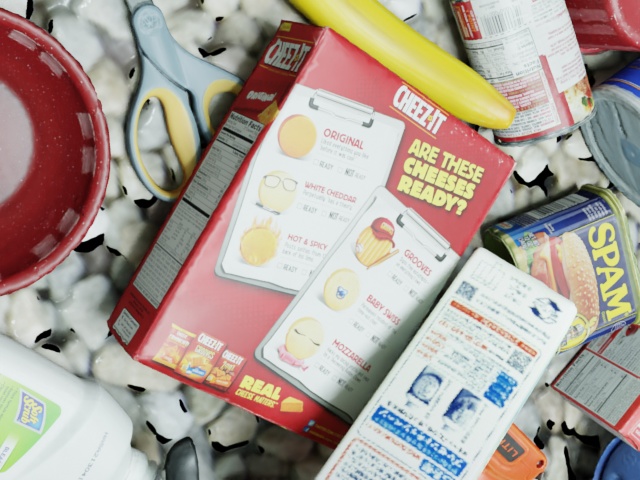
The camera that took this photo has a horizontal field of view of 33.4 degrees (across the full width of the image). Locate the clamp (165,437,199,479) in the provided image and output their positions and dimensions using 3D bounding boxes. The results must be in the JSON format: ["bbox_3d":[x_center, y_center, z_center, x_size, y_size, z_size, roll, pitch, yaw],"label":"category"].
[{"bbox_3d":[-0.075,0.201,0.642,0.120,0.039,0.171,36,87,-18],"label":"clamp"}]

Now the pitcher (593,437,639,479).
[{"bbox_3d":[0.327,0.197,0.769,0.242,0.145,0.149,-1,125,-31],"label":"pitcher"}]

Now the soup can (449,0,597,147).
[{"bbox_3d":[0.127,-0.119,0.674,0.068,0.069,0.102,-26,109,-12],"label":"soup can"}]

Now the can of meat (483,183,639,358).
[{"bbox_3d":[0.165,0.024,0.728,0.084,0.057,0.102,-21,108,-11],"label":"can of meat"}]

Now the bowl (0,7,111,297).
[{"bbox_3d":[-0.199,-0.049,0.582,0.162,0.055,0.162,-4,104,-18],"label":"bowl"}]

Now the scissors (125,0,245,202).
[{"bbox_3d":[-0.081,-0.123,0.628,0.096,0.016,0.202,-8,105,-19],"label":"scissors"}]

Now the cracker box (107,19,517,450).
[{"bbox_3d":[-0.004,0.001,0.646,0.164,0.072,0.214,30,90,-32],"label":"cracker box"}]

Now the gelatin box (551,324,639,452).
[{"bbox_3d":[0.214,0.097,0.743,0.030,0.089,0.073,41,87,-23],"label":"gelatin box"}]

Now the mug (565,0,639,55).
[{"bbox_3d":[0.192,-0.174,0.677,0.093,0.082,0.117,-17,107,-15],"label":"mug"}]

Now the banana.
[{"bbox_3d":[0.033,-0.126,0.638,0.197,0.070,0.037,36,90,-23],"label":"banana"}]

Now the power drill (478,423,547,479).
[{"bbox_3d":[0.047,0.173,0.721,0.187,0.057,0.184,-47,114,-2],"label":"power drill"}]

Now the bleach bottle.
[{"bbox_3d":[-0.210,0.098,0.609,0.250,0.068,0.102,32,92,-25],"label":"bleach bottle"}]

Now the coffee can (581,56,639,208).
[{"bbox_3d":[0.259,-0.094,0.708,0.140,0.103,0.102,-35,111,-9],"label":"coffee can"}]
